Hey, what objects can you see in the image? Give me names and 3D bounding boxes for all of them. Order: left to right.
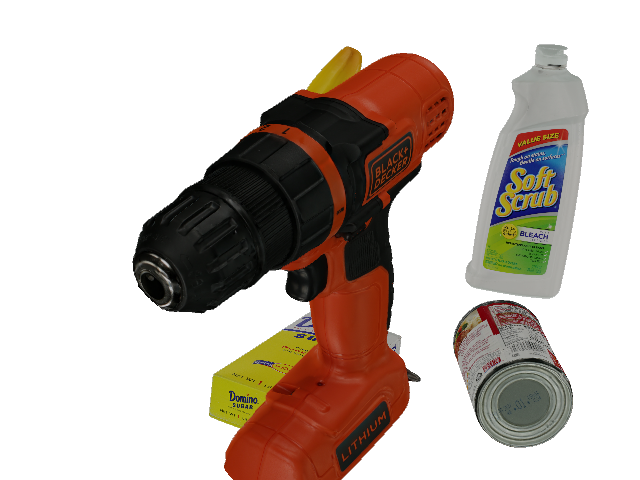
[{"bbox_3d":[-0.017,-0.052,0.784,0.037,0.197,0.070,32,-27,-22],"label":"banana"},{"bbox_3d":[-0.006,0.029,0.465,0.057,0.188,0.184,25,42,28],"label":"power drill"},{"bbox_3d":[-0.008,0.112,0.903,0.093,0.048,0.176,16,23,23],"label":"sugar box"},{"bbox_3d":[0.135,0.092,0.756,0.068,0.068,0.102,0,19,-1],"label":"soup can"},{"bbox_3d":[0.210,-0.071,1.076,0.103,0.251,0.068,9,20,15],"label":"bleach bottle"}]
